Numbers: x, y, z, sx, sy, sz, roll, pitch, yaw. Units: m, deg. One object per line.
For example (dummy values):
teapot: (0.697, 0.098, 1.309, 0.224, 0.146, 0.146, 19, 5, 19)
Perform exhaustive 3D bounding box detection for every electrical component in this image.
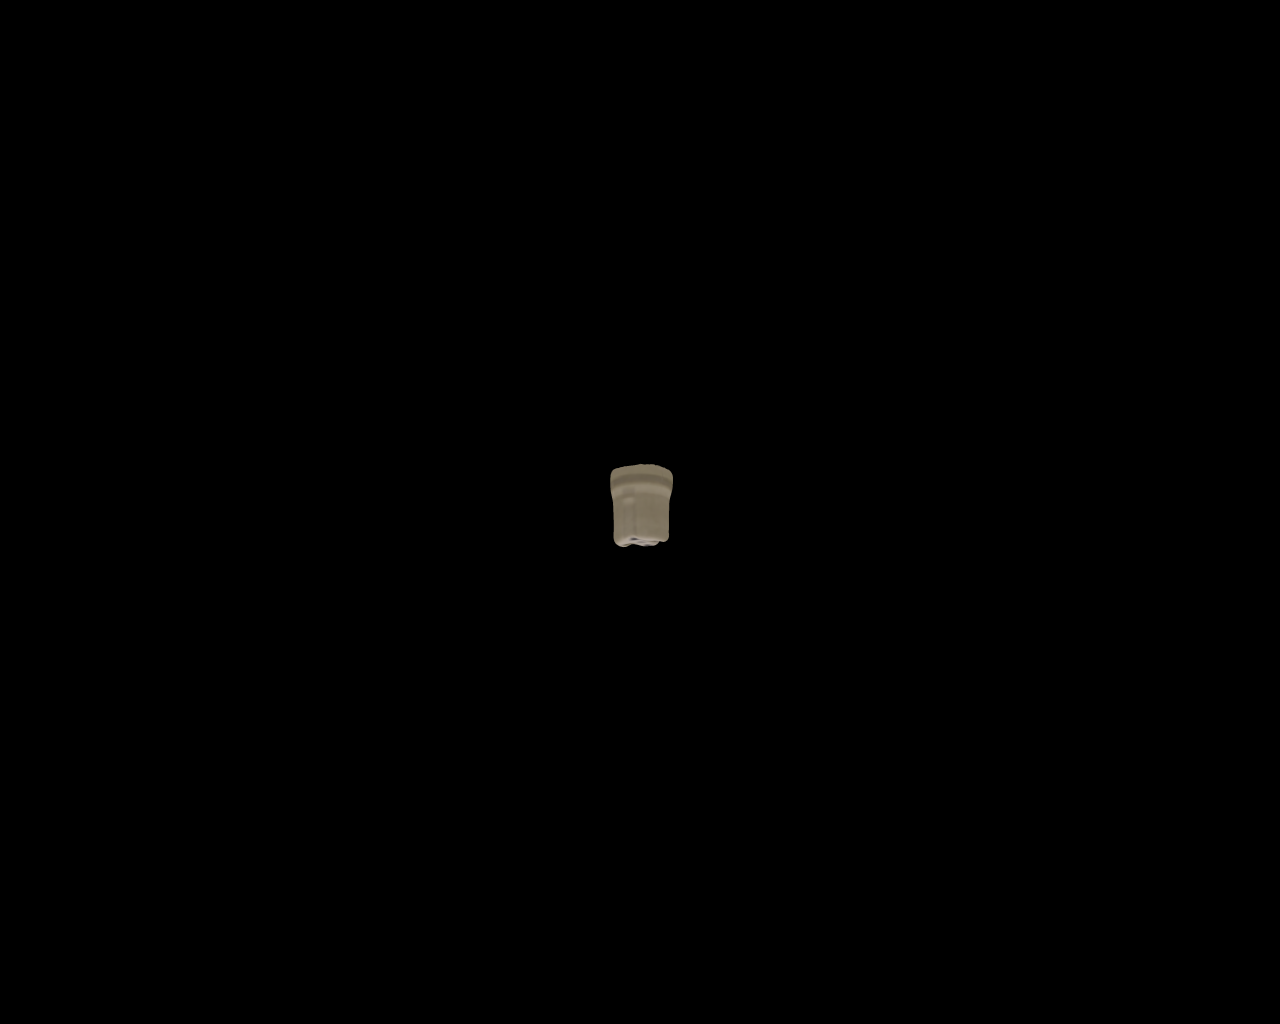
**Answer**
electrical component: (0.001, -0.003, 0.650, 0.040, 0.046, 0.040, 0, -18, 0)
